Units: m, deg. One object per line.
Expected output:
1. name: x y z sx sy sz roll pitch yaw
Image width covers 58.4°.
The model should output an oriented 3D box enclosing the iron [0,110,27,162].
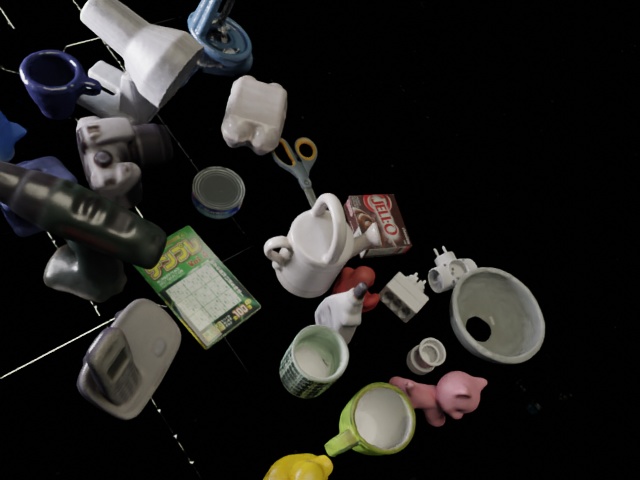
1. iron: -0.544 -0.129 0.783 0.118 0.141 0.259 36 56 4

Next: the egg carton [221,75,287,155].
1. egg carton: -0.115 -0.224 1.026 0.107 0.069 0.150 13 58 -11

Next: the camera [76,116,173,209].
1. camera: -0.298 -0.134 0.893 0.137 0.100 0.143 -15 67 -25

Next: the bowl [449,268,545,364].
1. bowl: 0.279 0.134 0.949 0.168 0.074 0.167 8 59 -14

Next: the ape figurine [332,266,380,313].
1. ape figurine: 0.060 0.072 0.900 0.076 0.092 0.077 -17 68 -26

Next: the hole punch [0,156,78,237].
1. hole punch: -0.415 -0.074 0.825 0.109 0.091 0.101 -31 74 -30

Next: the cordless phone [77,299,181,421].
1. cordless phone: -0.234 0.131 0.711 0.094 0.185 0.148 25 56 -3

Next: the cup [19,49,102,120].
1. cup: -0.409 -0.237 0.918 0.118 0.095 0.091 11 58 -12

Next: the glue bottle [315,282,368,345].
1. glue bottle: 0.036 0.103 0.825 0.037 0.173 0.078 -2 62 -19

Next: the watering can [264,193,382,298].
1. watering can: 0.007 0.001 0.862 0.173 0.194 0.101 -25 71 -29

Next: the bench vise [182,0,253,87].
1. bench vise: -0.198 -0.355 0.983 0.208 0.219 0.121 -32 75 -30

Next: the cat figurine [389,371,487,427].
1. cat figurine: 0.175 0.225 0.836 0.128 0.117 0.067 12 58 -12

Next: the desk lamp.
1. desk lamp: -0.295 -0.272 0.906 0.203 0.213 0.118 29 56 -1

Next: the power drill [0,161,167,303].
1. power drill: -0.318 -0.002 0.745 0.230 0.208 0.075 18 57 -8

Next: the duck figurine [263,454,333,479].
1. duck figurine: -0.027 0.313 0.735 0.105 0.086 0.077 -26 72 -29
